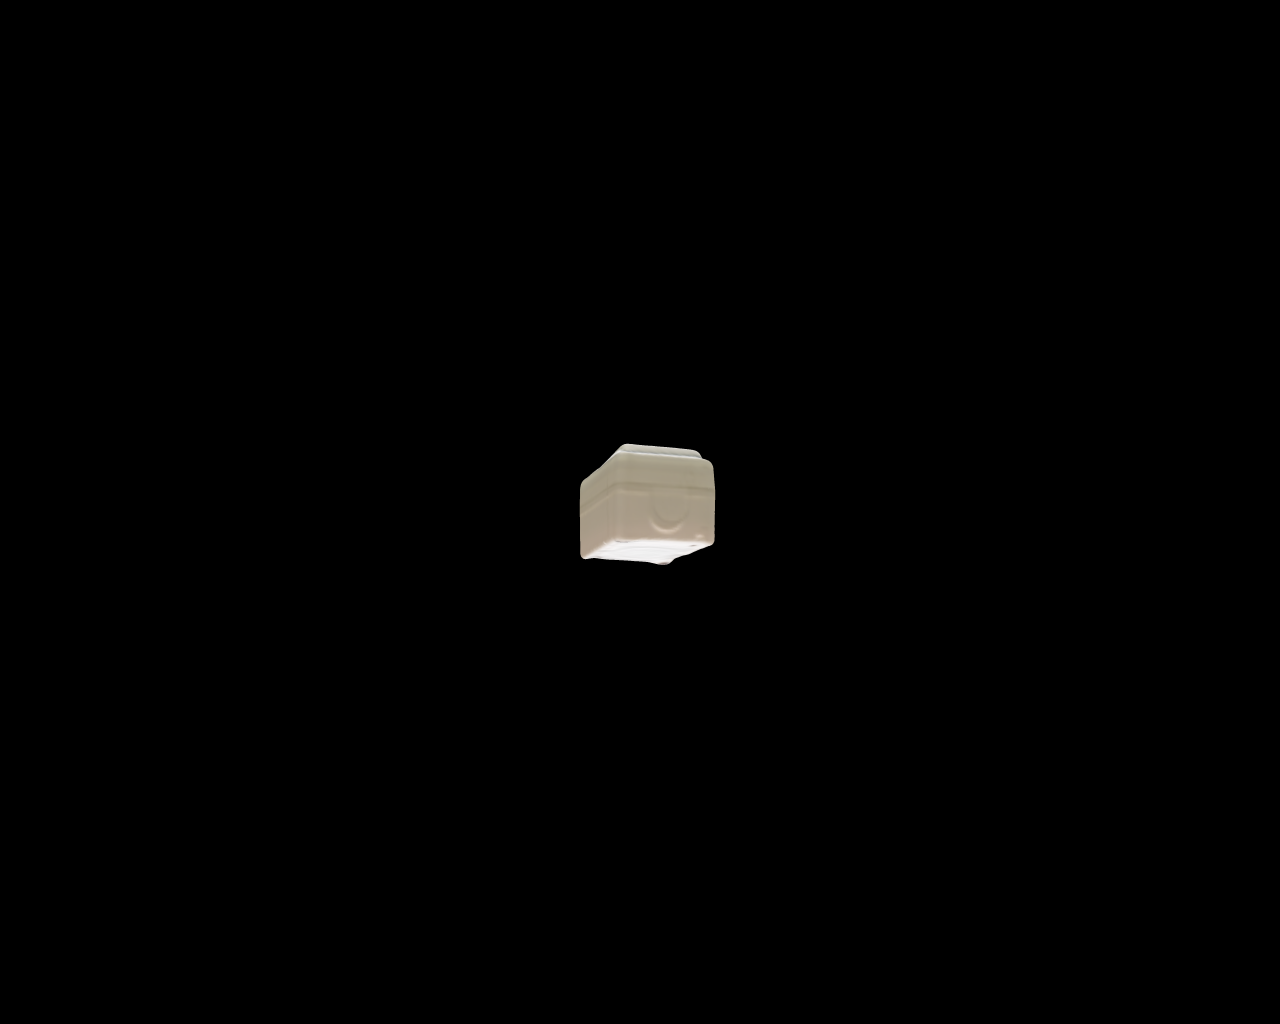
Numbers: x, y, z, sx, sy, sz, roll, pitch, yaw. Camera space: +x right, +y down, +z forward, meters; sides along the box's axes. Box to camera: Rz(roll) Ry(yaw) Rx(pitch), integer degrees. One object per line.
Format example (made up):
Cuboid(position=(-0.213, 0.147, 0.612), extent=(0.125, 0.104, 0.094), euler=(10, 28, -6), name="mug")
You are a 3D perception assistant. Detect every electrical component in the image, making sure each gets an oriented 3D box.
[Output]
Cuboid(position=(0.001, -0.003, 0.650), extent=(0.062, 0.061, 0.096), euler=(4, -12, -19), name="electrical component")
